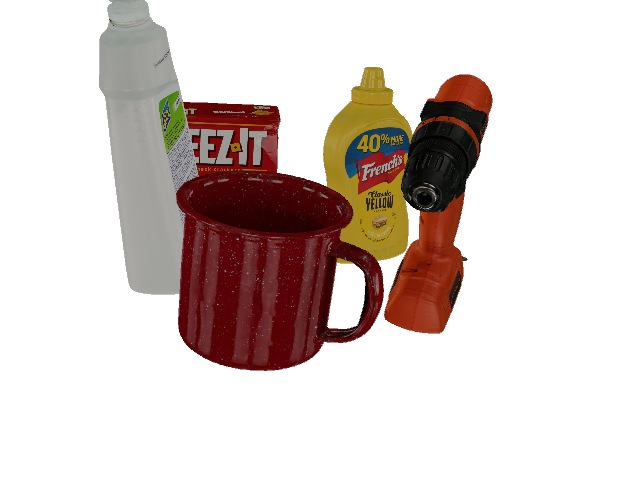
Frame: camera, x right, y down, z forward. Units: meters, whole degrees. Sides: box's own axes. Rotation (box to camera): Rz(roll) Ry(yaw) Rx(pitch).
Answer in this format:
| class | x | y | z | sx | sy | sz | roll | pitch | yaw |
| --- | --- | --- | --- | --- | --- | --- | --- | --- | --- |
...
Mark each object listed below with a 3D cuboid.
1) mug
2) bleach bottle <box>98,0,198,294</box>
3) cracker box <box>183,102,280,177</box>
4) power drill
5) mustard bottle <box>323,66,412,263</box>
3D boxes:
| class | x | y | z | sx | sy | sz | roll | pitch | yaw |
| --- | --- | --- | --- | --- | --- | --- | --- | --- | --- |
| mug | -0.022 | 0.019 | 0.566 | 0.117 | 0.081 | 0.093 | 15 | 24 | 17 |
| bleach bottle | -0.138 | -0.083 | 0.874 | 0.068 | 0.251 | 0.102 | 1 | 33 | 7 |
| cracker box | -0.134 | -0.049 | 1.240 | 0.164 | 0.214 | 0.072 | 1 | 22 | -7 |
| power drill | 0.093 | -0.020 | 0.855 | 0.057 | 0.188 | 0.184 | 15 | 35 | 12 |
| mustard bottle | 0.048 | -0.076 | 1.066 | 0.096 | 0.192 | 0.058 | -7 | 19 | -30 |
